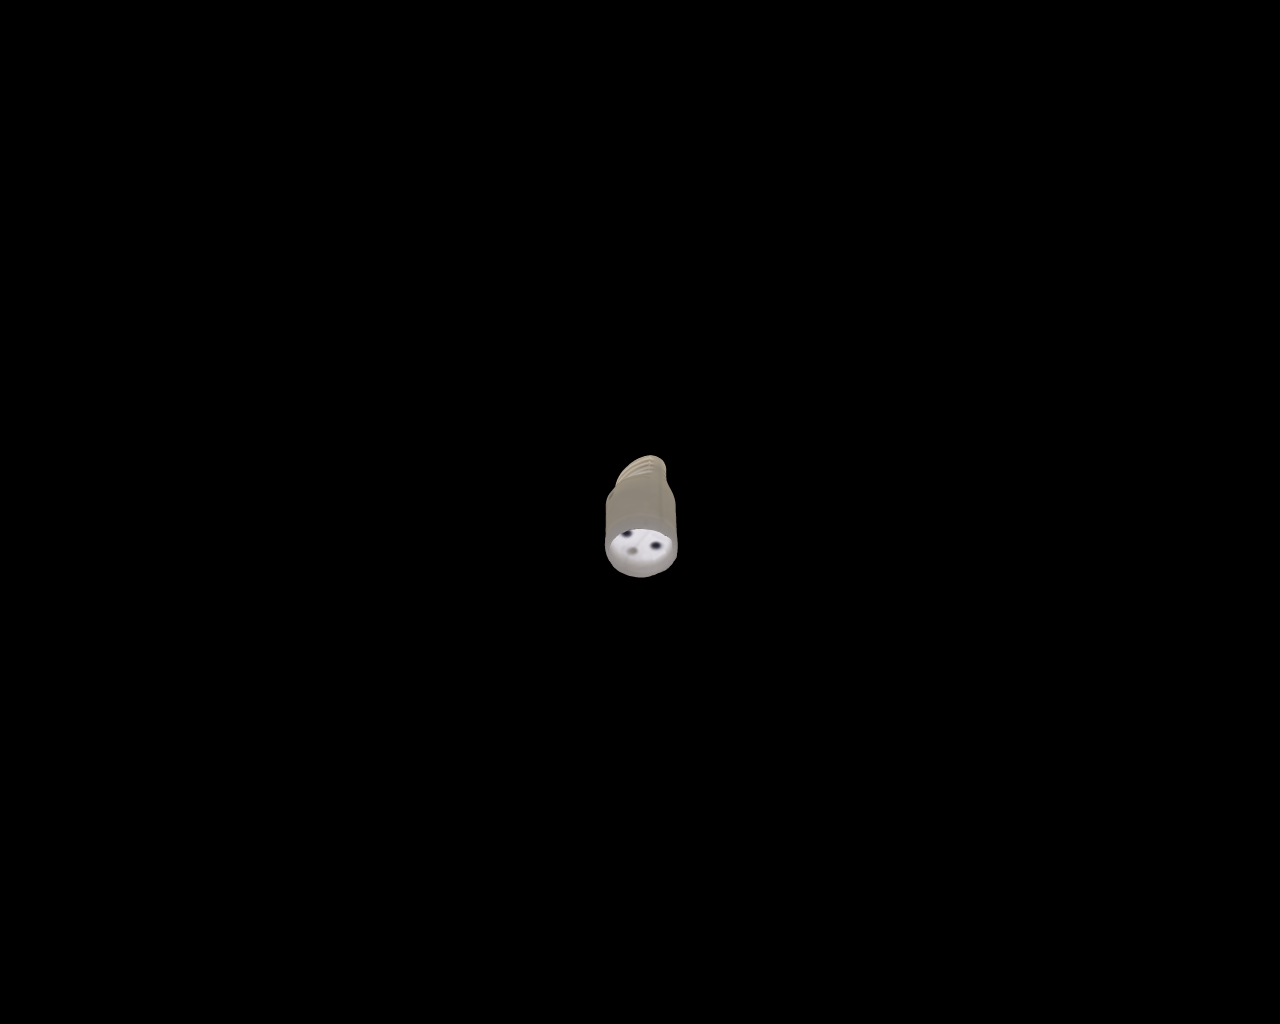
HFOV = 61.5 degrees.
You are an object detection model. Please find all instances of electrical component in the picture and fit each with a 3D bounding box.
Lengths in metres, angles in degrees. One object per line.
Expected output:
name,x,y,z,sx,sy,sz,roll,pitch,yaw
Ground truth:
electrical component,0.001,-0.003,0.650,0.043,0.043,0.081,0,42,0
